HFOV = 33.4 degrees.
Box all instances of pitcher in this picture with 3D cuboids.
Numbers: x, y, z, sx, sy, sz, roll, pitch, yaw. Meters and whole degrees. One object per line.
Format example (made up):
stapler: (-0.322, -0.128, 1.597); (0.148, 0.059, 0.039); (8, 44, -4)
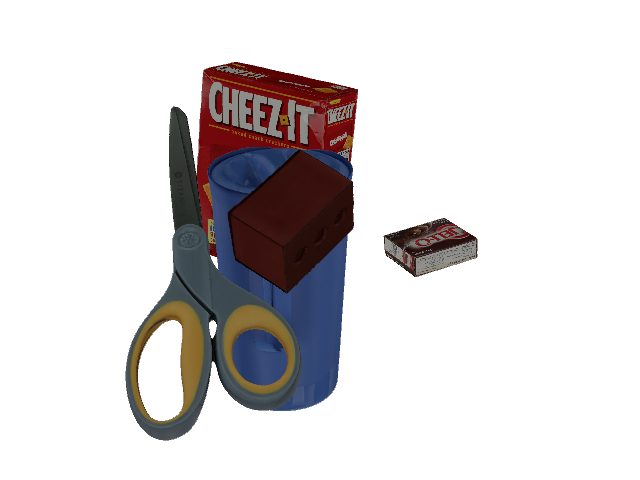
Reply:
pitcher: (-0.039, 0.042, 1.015); (0.149, 0.243, 0.145); (-18, 30, -34)

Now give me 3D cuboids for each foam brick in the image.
foam brick: (-0.019, -0.014, 0.741); (0.051, 0.053, 0.078); (30, 58, 26)

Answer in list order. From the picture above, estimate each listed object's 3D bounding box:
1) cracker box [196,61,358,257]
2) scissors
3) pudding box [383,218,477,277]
cracker box: (-0.054, -0.074, 1.173); (0.164, 0.214, 0.072); (17, 24, 27)
scissors: (-0.050, 0.010, 0.561); (0.096, 0.201, 0.016); (5, -32, 5)
pudding box: (0.165, 0.009, 1.595); (0.113, 0.039, 0.090); (-18, 28, -21)
